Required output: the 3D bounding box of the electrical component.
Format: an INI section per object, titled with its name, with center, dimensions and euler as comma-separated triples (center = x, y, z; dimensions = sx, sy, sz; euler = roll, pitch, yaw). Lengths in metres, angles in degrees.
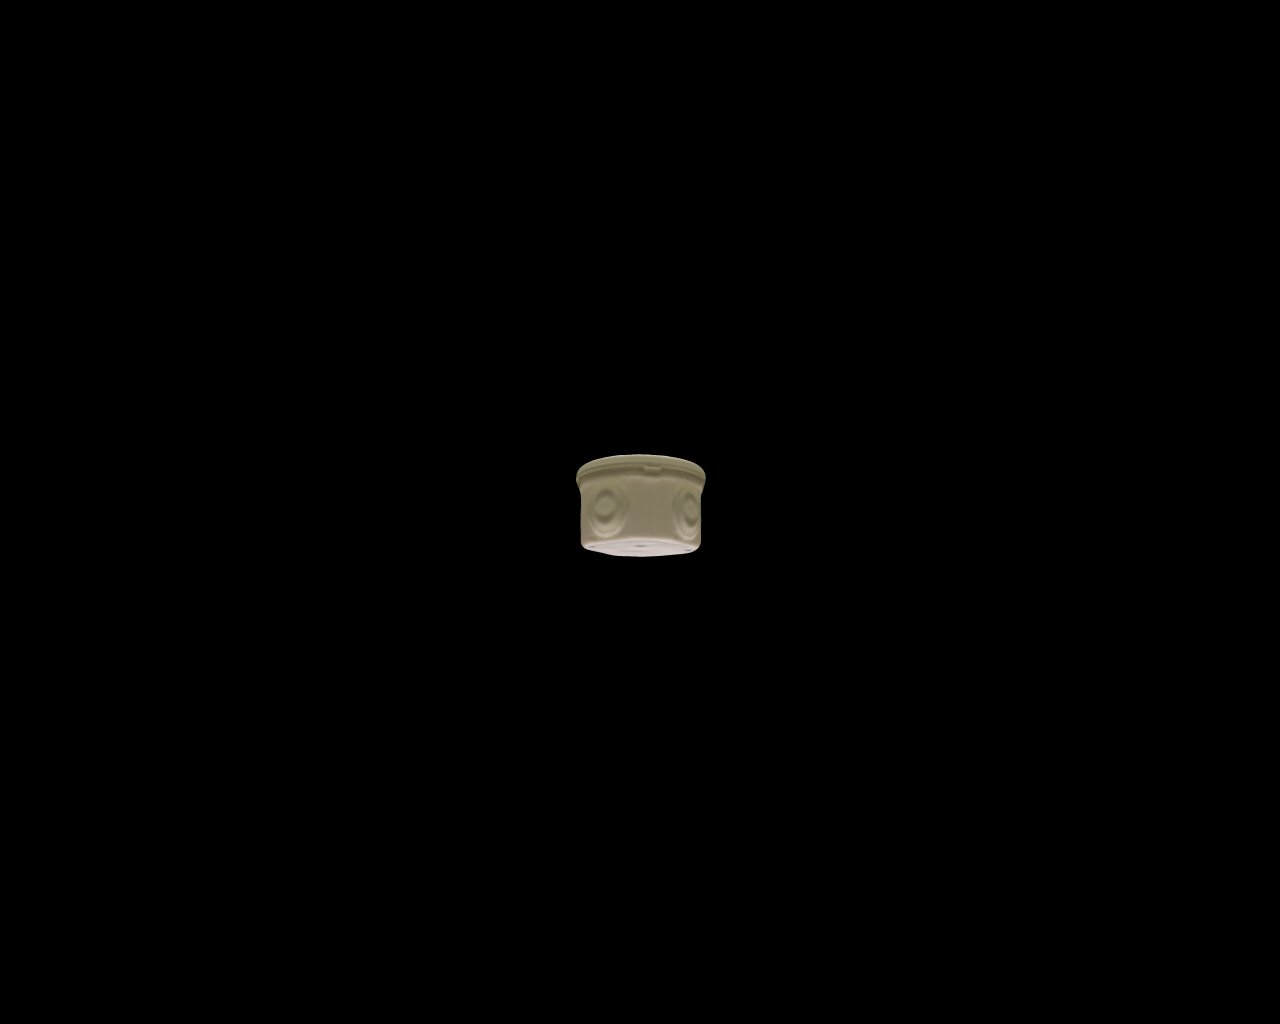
[electrical component]
center = 0.001, -0.003, 0.650
dimensions = 0.080, 0.051, 0.080
euler = 0, -11, 0
